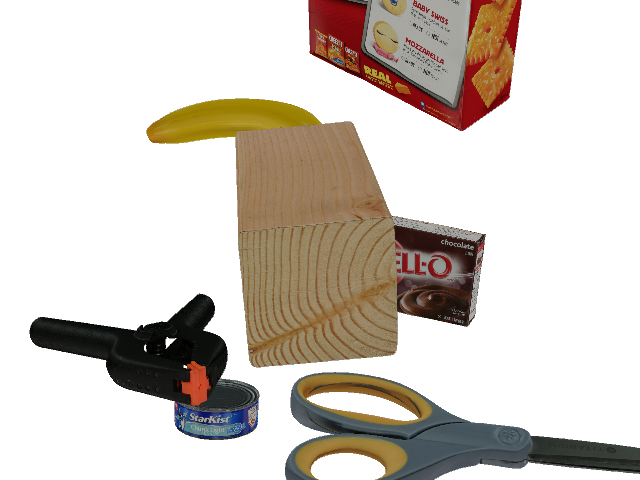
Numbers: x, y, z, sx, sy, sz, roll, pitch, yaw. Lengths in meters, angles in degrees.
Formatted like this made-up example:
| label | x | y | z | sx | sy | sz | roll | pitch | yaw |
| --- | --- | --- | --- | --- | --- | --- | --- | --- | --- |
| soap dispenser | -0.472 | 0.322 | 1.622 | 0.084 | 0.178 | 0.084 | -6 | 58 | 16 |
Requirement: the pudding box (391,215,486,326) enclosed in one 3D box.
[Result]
| label | x | y | z | sx | sy | sz | roll | pitch | yaw |
| --- | --- | --- | --- | --- | --- | --- | --- | --- | --- |
| pudding box | 0.103 | 0.028 | 1.062 | 0.114 | 0.090 | 0.039 | 11 | 21 | 17 |

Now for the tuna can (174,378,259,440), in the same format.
| label | x | y | z | sx | sy | sz | roll | pitch | yaw |
| --- | --- | --- | --- | --- | --- | --- | --- | --- | --- |
| tuna can | -0.105 | 0.170 | 1.075 | 0.086 | 0.034 | 0.086 | 2 | 13 | -1 |

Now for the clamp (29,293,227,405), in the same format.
| label | x | y | z | sx | sy | sz | roll | pitch | yaw |
| --- | --- | --- | --- | --- | --- | --- | --- | --- | --- |
| clamp | -0.126 | 0.084 | 0.868 | 0.164 | 0.036 | 0.210 | -11 | 16 | -32 |

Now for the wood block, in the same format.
| label | x | y | z | sx | sy | sz | roll | pitch | yaw |
| --- | --- | --- | --- | --- | --- | --- | --- | --- | --- |
| wood block | -0.008 | -0.006 | 0.709 | 0.091 | 0.090 | 0.206 | -5 | 22 | -3 |

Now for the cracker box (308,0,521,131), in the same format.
| label | x | y | z | sx | sy | sz | roll | pitch | yaw |
| --- | --- | --- | --- | --- | --- | --- | --- | --- | --- |
| cracker box | 0.069 | -0.211 | 0.791 | 0.164 | 0.214 | 0.072 | 33 | 52 | 32 |

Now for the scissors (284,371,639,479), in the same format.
| label | x | y | z | sx | sy | sz | roll | pitch | yaw |
| --- | --- | --- | --- | --- | --- | --- | --- | --- | --- |
| scissors | 0.072 | 0.102 | 0.479 | 0.202 | 0.016 | 0.096 | 13 | 32 | 22 |

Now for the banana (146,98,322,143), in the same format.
| label | x | y | z | sx | sy | sz | roll | pitch | yaw |
| --- | --- | --- | --- | --- | --- | --- | --- | --- | --- |
| banana | -0.070 | -0.107 | 1.016 | 0.198 | 0.037 | 0.069 | 12 | 47 | 23 |
